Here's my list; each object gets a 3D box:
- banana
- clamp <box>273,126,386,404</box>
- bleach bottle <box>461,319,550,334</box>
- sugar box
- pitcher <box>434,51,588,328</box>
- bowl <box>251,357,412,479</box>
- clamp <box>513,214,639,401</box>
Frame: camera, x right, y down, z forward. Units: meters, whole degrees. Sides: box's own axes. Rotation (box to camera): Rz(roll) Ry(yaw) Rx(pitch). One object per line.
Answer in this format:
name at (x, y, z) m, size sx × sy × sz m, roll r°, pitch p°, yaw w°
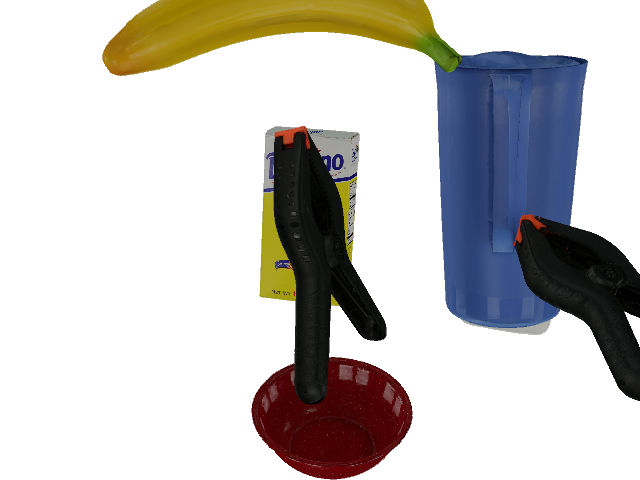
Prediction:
banana at (-0.022, -0.124, 0.594) m, size 0.197 × 0.069 × 0.037 m, roll -4°, pitch -43°, yaw -9°
clamp at (0.003, 0.012, 0.867) m, size 0.036 × 0.210 × 0.164 m, roll -10°, pitch 3°, yaw 23°
bleach bottle at (0.213, -0.029, 1.144) m, size 0.103 × 0.251 × 0.068 m, roll 9°, pitch 18°, yaw 16°
sugar box at (-0.012, -0.025, 1.098) m, size 0.093 × 0.176 × 0.048 m, roll 5°, pitch 16°, yaw 13°
pitcher at (0.167, -0.046, 0.962) m, size 0.149 × 0.243 × 0.145 m, roll -11°, pitch 18°, yaw -34°
bowl at (0.012, 0.190, 1.082) m, size 0.162 × 0.055 × 0.162 m, roll -1°, pitch 33°, yaw 0°
clamp at (0.209, 0.036, 0.744) m, size 0.120 × 0.039 × 0.172 m, roll -8°, pitch 43°, yaw -31°
